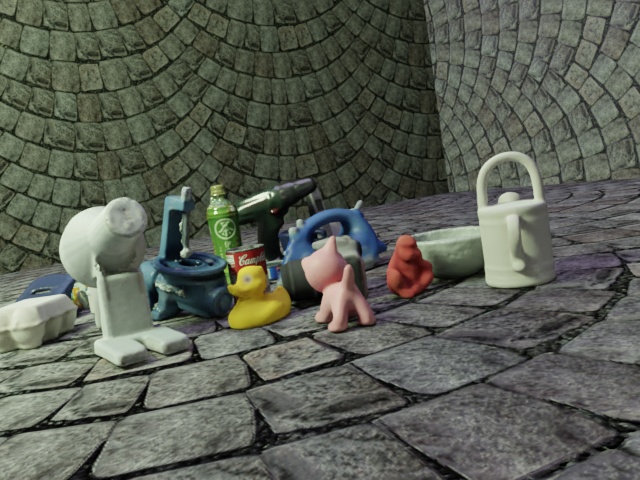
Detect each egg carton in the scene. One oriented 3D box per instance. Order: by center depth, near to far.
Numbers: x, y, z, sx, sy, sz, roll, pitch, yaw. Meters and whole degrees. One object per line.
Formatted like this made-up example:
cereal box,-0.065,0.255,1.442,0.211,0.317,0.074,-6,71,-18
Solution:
egg carton,-0.491,0.140,0.978,0.107,0.069,0.150,-8,6,6

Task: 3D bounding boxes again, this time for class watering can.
watering can,0.286,-0.034,0.858,0.101,0.194,0.173,-9,6,-4

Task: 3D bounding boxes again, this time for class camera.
camera,0.003,0.048,0.954,0.137,0.101,0.143,-9,6,-4

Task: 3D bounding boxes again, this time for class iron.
iron,0.011,0.004,1.173,0.259,0.141,0.118,-13,7,-37

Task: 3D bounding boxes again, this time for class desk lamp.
desk lamp,-0.277,0.050,0.806,0.118,0.213,0.202,-13,7,-36

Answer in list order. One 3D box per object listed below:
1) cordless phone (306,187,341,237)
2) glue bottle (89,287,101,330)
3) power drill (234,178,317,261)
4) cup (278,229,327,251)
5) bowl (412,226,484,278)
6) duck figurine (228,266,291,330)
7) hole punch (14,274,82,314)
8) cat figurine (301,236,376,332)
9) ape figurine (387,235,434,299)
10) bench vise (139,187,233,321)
cordless phone,0.018,-0.055,1.527,0.094,0.185,0.148,-6,7,27
glue bottle,-0.394,0.068,1.017,0.037,0.173,0.078,-11,6,-21
power drill,-0.105,-0.034,1.398,0.229,0.208,0.076,-8,6,8
cup,-0.032,0.022,1.300,0.117,0.095,0.092,-6,7,28
bowl,0.228,0.024,0.978,0.167,0.075,0.167,-9,6,1
duck figurine,-0.094,0.080,0.863,0.105,0.086,0.077,-14,8,-39
hole punch,-0.546,0.120,1.146,0.108,0.091,0.101,-8,6,9
cat figurine,0.020,0.055,0.781,0.067,0.118,0.127,-11,6,-19
ape figurine,0.136,0.038,0.889,0.078,0.092,0.076,-10,6,-6
bench vise,-0.254,0.027,0.967,0.207,0.220,0.122,-7,6,16
